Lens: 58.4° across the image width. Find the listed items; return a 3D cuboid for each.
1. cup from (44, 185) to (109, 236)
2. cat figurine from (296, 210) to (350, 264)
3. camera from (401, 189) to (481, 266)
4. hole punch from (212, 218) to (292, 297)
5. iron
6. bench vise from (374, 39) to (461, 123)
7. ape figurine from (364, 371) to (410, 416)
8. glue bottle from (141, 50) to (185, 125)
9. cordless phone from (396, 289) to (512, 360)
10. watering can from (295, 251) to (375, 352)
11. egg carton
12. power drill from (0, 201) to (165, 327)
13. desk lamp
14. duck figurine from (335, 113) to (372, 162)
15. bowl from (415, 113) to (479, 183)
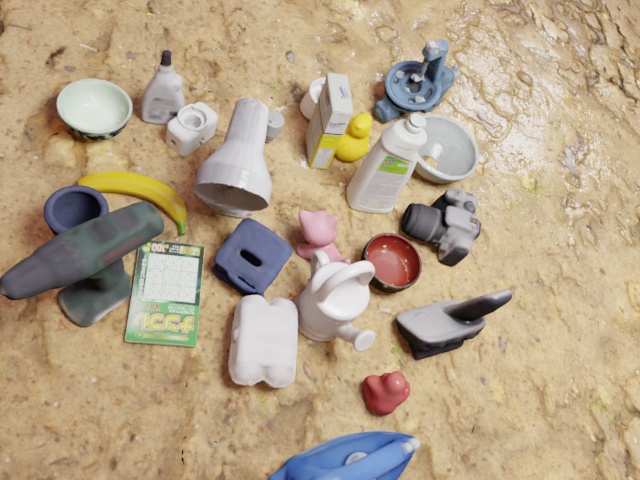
[{"bbox_3d":[-0.364,-0.020,0.896,0.118,0.095,0.092,23,58,-6],"label":"cup"},{"bbox_3d":[0.009,0.004,1.003,0.067,0.117,0.127,-28,74,-29],"label":"cat figurine"},{"bbox_3d":[0.236,-0.042,1.118,0.137,0.100,0.143,18,58,-9],"label":"camera"},{"bbox_3d":[-0.113,0.034,0.958,0.108,0.091,0.101,35,57,1],"label":"hole punch"},{"bbox_3d":[0.063,0.331,0.831,0.259,0.141,0.118,-18,70,-27],"label":"iron"},{"bbox_3d":[0.223,-0.357,1.213,0.121,0.219,0.208,40,57,5],"label":"bench vise"},{"bbox_3d":[0.112,0.240,0.927,0.078,0.092,0.076,30,57,-2],"label":"ape figurine"},{"bbox_3d":[-0.276,-0.271,1.017,0.078,0.173,0.037,5,61,-17],"label":"glue bottle"},{"bbox_3d":[0.228,0.127,0.974,0.148,0.185,0.094,-15,68,-26],"label":"cordless phone"},{"bbox_3d":[0.033,0.093,0.917,0.173,0.194,0.101,45,58,8],"label":"watering can"},{"bbox_3d":[-0.089,0.160,0.911,0.107,0.069,0.150,9,60,-15],"label":"egg carton"},{"bbox_3d":[-0.325,0.043,0.808,0.075,0.208,0.230,45,58,8],"label":"power drill"},{"bbox_3d":[-0.140,-0.121,0.960,0.118,0.213,0.203,13,59,-12],"label":"desk lamp"},{"bbox_3d":[0.072,-0.215,1.162,0.077,0.086,0.105,34,57,1],"label":"duck figurine"},{"bbox_3d":[0.247,-0.181,1.213,0.168,0.074,0.167,9,60,-15],"label":"bowl"}]
